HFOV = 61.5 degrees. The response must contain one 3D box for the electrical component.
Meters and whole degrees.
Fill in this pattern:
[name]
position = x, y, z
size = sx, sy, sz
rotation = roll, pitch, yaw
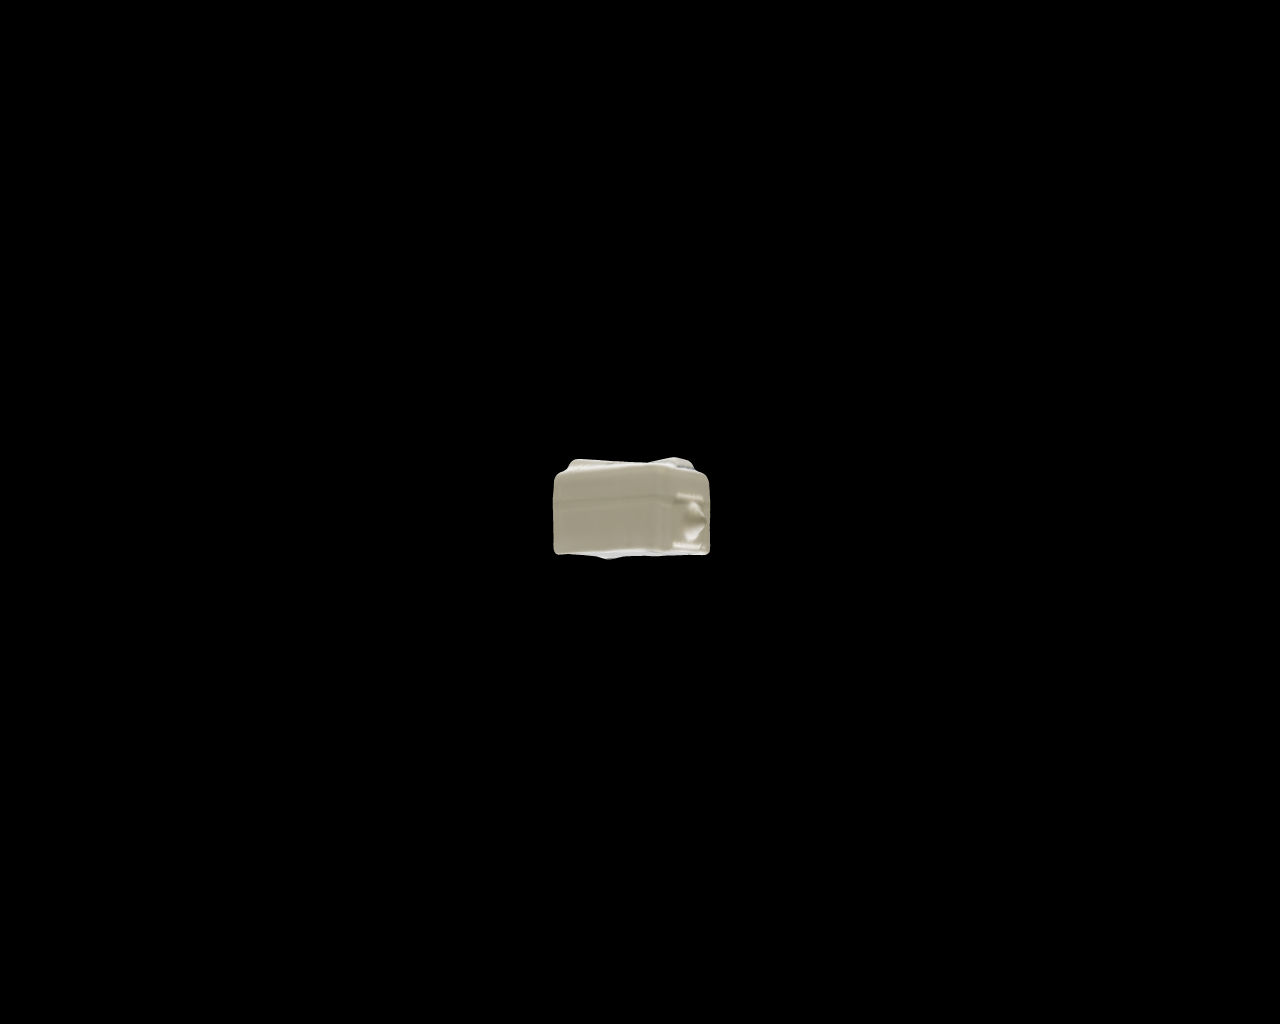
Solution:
[electrical component]
position = 0.001, -0.003, 0.650
size = 0.096, 0.061, 0.062
rotation = -3, -6, 33
